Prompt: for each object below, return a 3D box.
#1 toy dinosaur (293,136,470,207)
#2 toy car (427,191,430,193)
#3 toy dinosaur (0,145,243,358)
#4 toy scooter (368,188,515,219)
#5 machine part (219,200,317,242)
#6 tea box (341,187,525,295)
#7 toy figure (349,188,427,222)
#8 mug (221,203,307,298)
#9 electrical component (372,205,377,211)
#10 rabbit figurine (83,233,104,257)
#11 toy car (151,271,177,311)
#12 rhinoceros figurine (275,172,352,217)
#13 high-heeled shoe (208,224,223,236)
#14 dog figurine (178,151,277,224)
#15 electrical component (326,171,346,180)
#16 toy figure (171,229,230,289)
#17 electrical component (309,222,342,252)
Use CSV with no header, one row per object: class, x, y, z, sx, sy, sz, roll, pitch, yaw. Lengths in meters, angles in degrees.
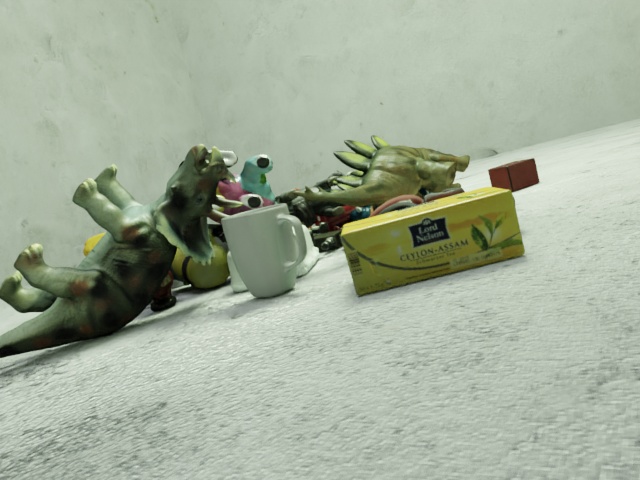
toy dinosaur,0.122,-0.102,0.887,0.199,0.105,0.471,18,19,21
toy car,0.193,-0.109,1.212,0.103,0.109,0.162,-40,24,-12
toy dinosaur,-0.268,0.041,0.692,0.405,0.192,0.131,-53,13,-7
toy scooter,0.142,-0.028,0.680,0.184,0.075,0.135,-12,7,-1
machine part,-0.070,-0.023,0.757,0.139,0.039,0.084,-13,1,33
tea box,0.111,-0.002,0.561,0.170,0.068,0.098,-16,7,5
toy figure,0.133,-0.057,1.026,0.155,0.064,0.058,-19,44,8
mug,-0.058,0.013,0.655,0.110,0.107,0.081,-6,11,33
electrical component,0.106,-0.045,0.947,0.021,0.063,0.094,-15,7,7
rabbit figurine,-0.413,0.073,0.986,0.173,0.122,0.162,-35,5,-5
toy car,-0.264,0.057,0.849,0.053,0.089,0.202,-21,7,-22
rhinoceros figurine,0.008,-0.076,1.016,0.190,0.073,0.112,-19,4,-16
high-heeled shoe,-0.152,-0.023,1.028,0.249,0.145,0.086,-29,49,-2
dog figurine,-0.139,-0.047,0.907,0.192,0.108,0.219,4,-25,0
electrical component,0.012,-0.080,1.240,0.115,0.058,0.134,-42,-15,-38
toy figure,-0.212,0.037,0.893,0.180,0.082,0.089,3,60,41
electrical component,-0.001,-0.003,0.934,0.078,0.045,0.102,-14,6,28
